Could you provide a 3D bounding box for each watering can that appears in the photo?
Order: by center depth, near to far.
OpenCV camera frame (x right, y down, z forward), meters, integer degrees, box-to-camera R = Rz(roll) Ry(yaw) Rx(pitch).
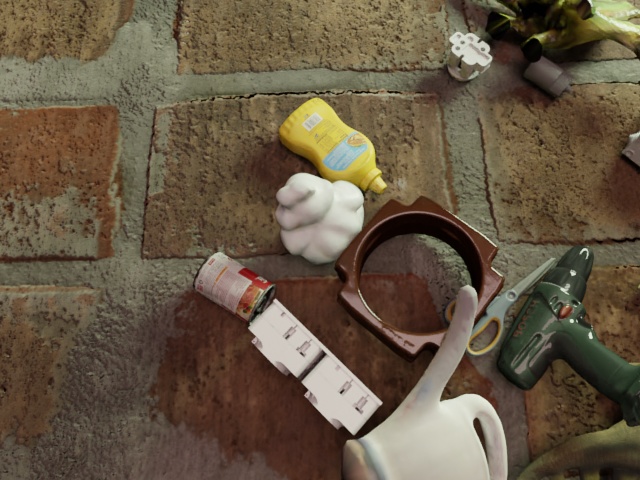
[{"bbox_3d":[0.125,0.241,0.616,0.225,0.104,0.345,-13,99,-23],"label":"watering can"}]

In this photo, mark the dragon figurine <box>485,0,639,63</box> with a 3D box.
[{"bbox_3d":[0.433,-0.404,0.907,0.244,0.119,0.418,-12,50,-26],"label":"dragon figurine"}]

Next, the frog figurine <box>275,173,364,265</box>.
[{"bbox_3d":[0.002,-0.037,0.742,0.138,0.157,0.124,-31,75,-9],"label":"frog figurine"}]
